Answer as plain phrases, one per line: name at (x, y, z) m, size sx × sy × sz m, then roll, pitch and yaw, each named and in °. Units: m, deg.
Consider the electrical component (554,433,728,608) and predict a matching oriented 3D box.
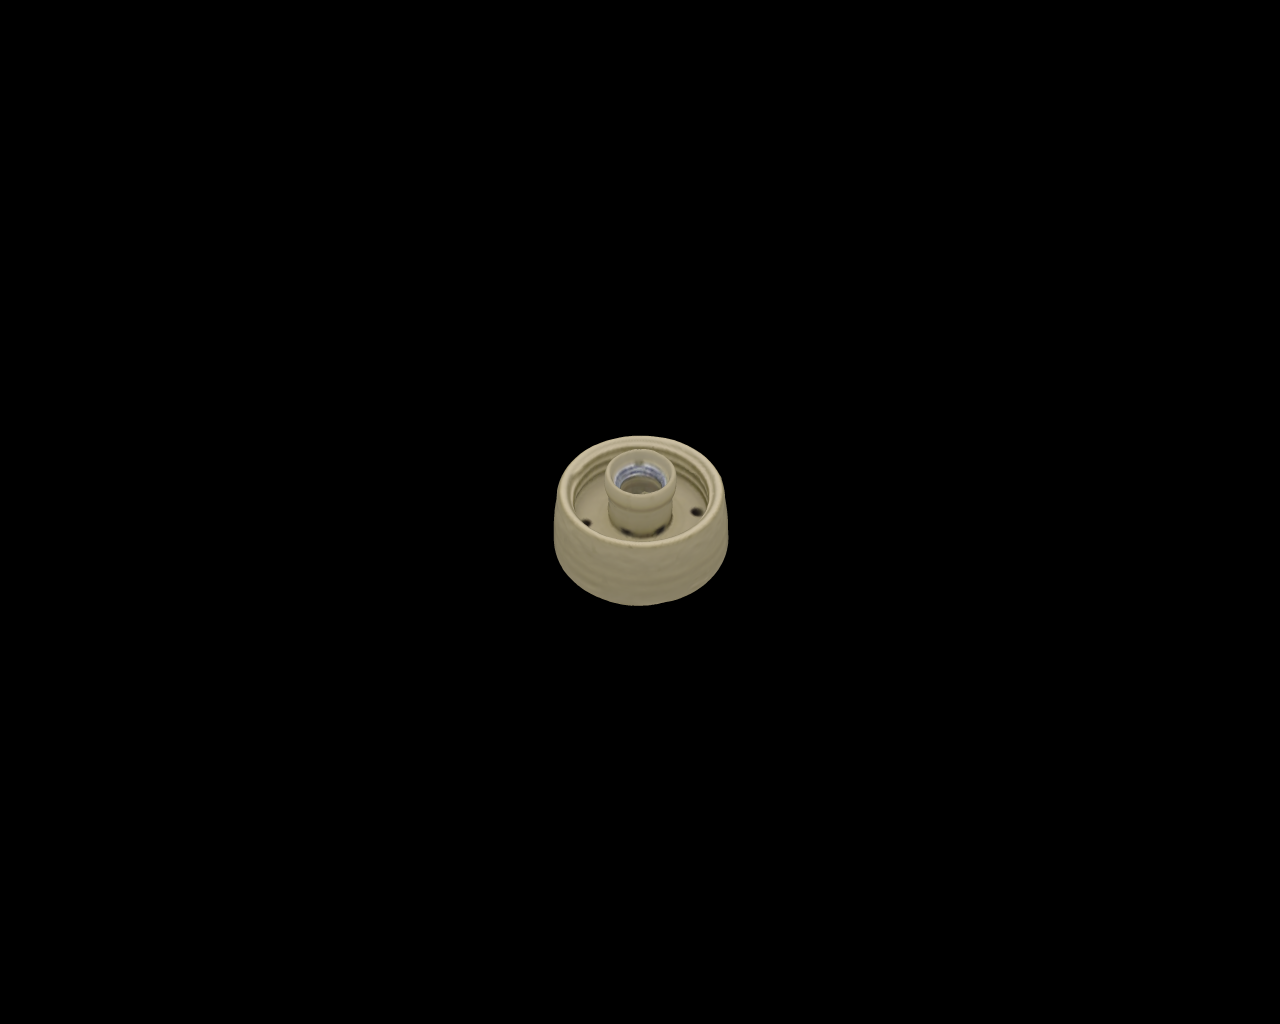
electrical component at (0.001, -0.003, 0.650) m, size 0.108 × 0.060 × 0.108 m, roll 0°, pitch 45°, yaw 0°
